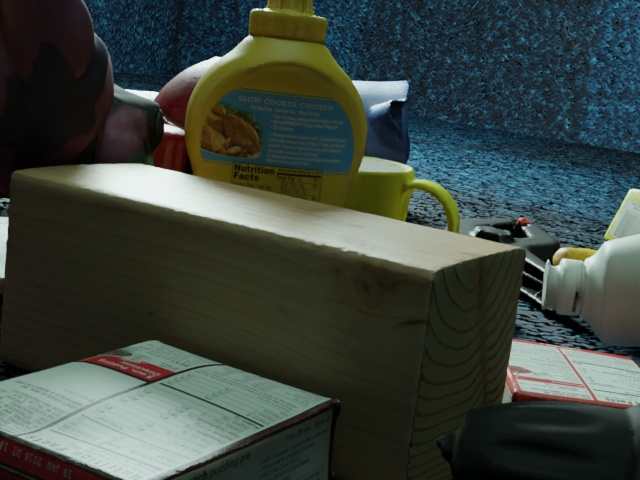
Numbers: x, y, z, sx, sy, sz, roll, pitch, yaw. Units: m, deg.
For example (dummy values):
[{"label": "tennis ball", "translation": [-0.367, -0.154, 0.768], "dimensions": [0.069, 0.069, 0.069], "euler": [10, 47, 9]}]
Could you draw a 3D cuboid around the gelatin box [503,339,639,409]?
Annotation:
[{"label": "gelatin box", "translation": [0.114, 0.073, 0.482], "dimensions": [0.073, 0.030, 0.089], "euler": [8, 11, -1]}]

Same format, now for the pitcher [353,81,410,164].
[{"label": "pitcher", "translation": [-0.032, -0.096, 1.078], "dimensions": [0.243, 0.149, 0.145], "euler": [4, 26, 0]}]

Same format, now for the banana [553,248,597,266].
[{"label": "banana", "translation": [0.219, 0.026, 0.752], "dimensions": [0.070, 0.037, 0.197], "euler": [35, 19, 23]}]

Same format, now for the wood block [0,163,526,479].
[{"label": "wood block", "translation": [-0.030, 0.028, 0.455], "dimensions": [0.206, 0.091, 0.090], "euler": [13, 12, 30]}]

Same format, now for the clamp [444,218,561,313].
[{"label": "clamp", "translation": [0.137, 0.012, 0.808], "dimensions": [0.165, 0.036, 0.209], "euler": [15, 14, 30]}]

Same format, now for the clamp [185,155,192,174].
[{"label": "clamp", "translation": [-0.099, -0.042, 0.765], "dimensions": [0.171, 0.120, 0.039], "euler": [8, 51, -6]}]

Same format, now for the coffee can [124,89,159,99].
[{"label": "coffee can", "translation": [-0.170, -0.076, 0.891], "dimensions": [0.140, 0.103, 0.103], "euler": [0, 12, -31]}]

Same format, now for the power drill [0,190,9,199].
[{"label": "power drill", "translation": [-0.275, -0.047, 0.743], "dimensions": [0.184, 0.057, 0.187], "euler": [2, 8, 13]}]

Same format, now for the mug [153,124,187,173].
[{"label": "mug", "translation": [-0.141, -0.038, 0.685], "dimensions": [0.117, 0.081, 0.093], "euler": [10, 9, 4]}]

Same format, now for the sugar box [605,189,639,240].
[{"label": "sugar box", "translation": [0.288, 0.022, 0.718], "dimensions": [0.176, 0.048, 0.093], "euler": [20, 13, -25]}]

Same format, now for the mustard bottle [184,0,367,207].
[{"label": "mustard bottle", "translation": [-0.025, -0.044, 0.566], "dimensions": [0.096, 0.192, 0.058], "euler": [5, 11, -11]}]

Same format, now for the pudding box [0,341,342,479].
[{"label": "pudding box", "translation": [-0.059, 0.070, 0.357], "dimensions": [0.090, 0.039, 0.113], "euler": [14, 14, 30]}]

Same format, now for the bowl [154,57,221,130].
[{"label": "bowl", "translation": [-0.045, -0.089, 0.775], "dimensions": [0.162, 0.055, 0.162], "euler": [25, 9, -4]}]

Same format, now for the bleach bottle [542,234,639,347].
[{"label": "bleach bottle", "translation": [0.247, 0.042, 0.574], "dimensions": [0.251, 0.102, 0.068], "euler": [5, 51, 8]}]
